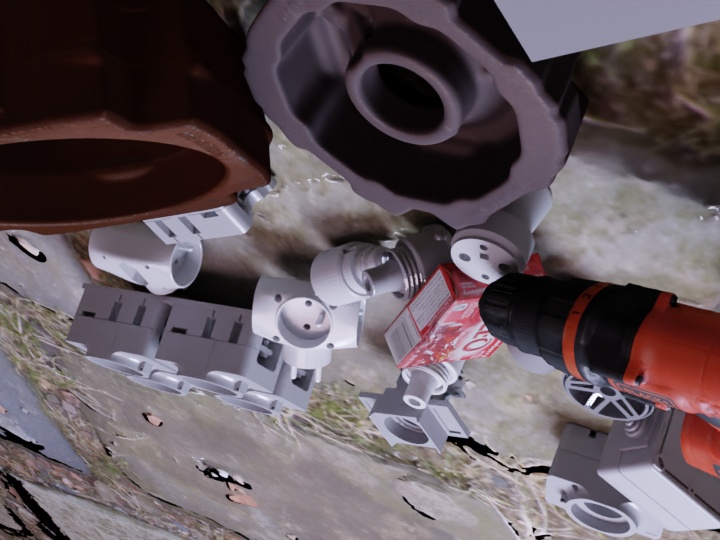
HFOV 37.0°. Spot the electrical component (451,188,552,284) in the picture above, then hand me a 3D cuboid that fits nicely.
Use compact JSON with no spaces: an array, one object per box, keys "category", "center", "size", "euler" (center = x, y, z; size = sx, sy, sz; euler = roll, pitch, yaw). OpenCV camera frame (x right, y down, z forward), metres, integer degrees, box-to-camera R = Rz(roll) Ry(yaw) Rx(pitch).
[{"category":"electrical component","center":[0.081,-0.025,0.616],"size":[0.045,0.055,0.045],"euler":[20,149,13]}]

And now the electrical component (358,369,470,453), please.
[{"category":"electrical component","center":[0.046,0.100,0.824],"size":[0.081,0.063,0.042],"euler":[2,139,36]}]

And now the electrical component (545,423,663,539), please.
[{"category":"electrical component","center":[0.190,0.163,0.814],"size":[0.089,0.055,0.050],"euler":[16,148,18]}]

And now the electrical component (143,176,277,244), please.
[{"category":"electrical component","center":[-0.112,-0.057,0.723],"size":[0.089,0.050,0.055],"euler":[-5,137,43]}]

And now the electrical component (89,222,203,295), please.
[{"category":"electrical component","center":[-0.161,-0.006,0.847],"size":[0.077,0.043,0.079],"euler":[12,155,23]}]

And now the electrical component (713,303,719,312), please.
[{"category":"electrical component","center":[0.237,0.032,0.591],"size":[0.055,0.048,0.066],"euler":[43,147,-10]}]

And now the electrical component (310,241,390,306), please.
[{"category":"electrical component","center":[0.000,0.000,0.732],"size":[0.040,0.040,0.078],"euler":[42,146,-24]}]

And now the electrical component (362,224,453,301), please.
[{"category":"electrical component","center":[0.032,0.000,0.679],"size":[0.048,0.062,0.048],"euler":[51,150,45]}]

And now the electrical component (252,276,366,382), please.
[{"category":"electrical component","center":[-0.038,0.047,0.793],"size":[0.077,0.044,0.079],"euler":[7,113,6]}]

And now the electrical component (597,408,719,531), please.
[{"category":"electrical component","center":[0.209,0.130,0.743],"size":[0.096,0.061,0.061],"euler":[39,148,-19]}]

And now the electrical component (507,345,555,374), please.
[{"category":"electrical component","center":[0.125,0.037,0.686],"size":[0.045,0.045,0.055],"euler":[32,149,-8]}]

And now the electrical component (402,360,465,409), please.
[{"category":"electrical component","center":[0.051,0.070,0.776],"size":[0.043,0.062,0.043],"euler":[20,149,13]}]

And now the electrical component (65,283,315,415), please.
[{"category":"electrical component","center":[-0.139,0.068,0.894],"size":[0.186,0.060,0.105],"euler":[7,162,30]}]
